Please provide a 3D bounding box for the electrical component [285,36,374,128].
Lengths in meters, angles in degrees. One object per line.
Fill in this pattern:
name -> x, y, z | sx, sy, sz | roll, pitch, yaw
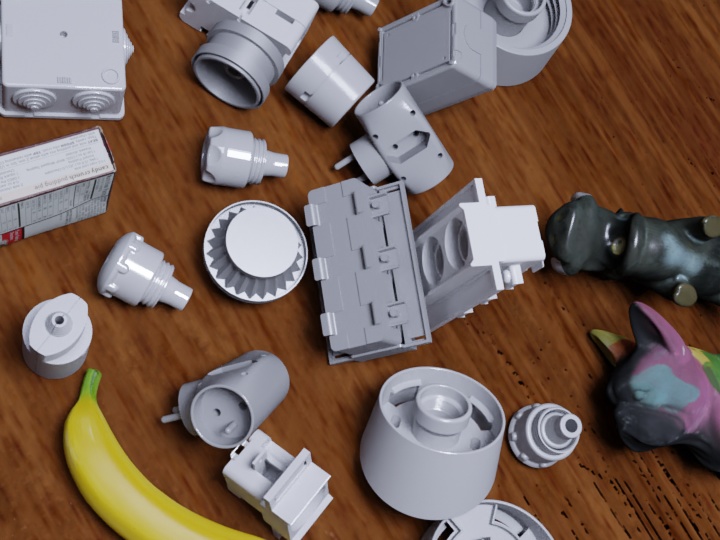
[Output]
electrical component -> -0.022, -0.143, 0.826 | 0.047, 0.055, 0.055 | 43, 66, -6

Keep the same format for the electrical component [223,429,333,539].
electrical component -> -0.056, 0.143, 0.720 | 0.064, 0.081, 0.042 | 34, 65, 19

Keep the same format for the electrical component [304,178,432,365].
electrical component -> 0.000, 0.000, 0.777 | 0.079, 0.063, 0.121 | -15, 75, 21

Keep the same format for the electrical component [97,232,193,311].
electrical component -> -0.147, 0.006, 0.746 | 0.062, 0.048, 0.048 | 30, 67, -14

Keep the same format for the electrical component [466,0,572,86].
electrical component -> 0.123, -0.214, 0.889 | 0.108, 0.060, 0.108 | 5, 73, -16

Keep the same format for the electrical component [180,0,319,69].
electrical component -> -0.083, -0.201, 0.825 | 0.089, 0.050, 0.055 | 30, 68, -6

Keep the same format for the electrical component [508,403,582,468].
electrical component -> 0.141, 0.119, 0.793 | 0.048, 0.062, 0.048 | 5, 72, -16

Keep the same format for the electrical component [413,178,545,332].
electrical component -> 0.079, -0.008, 0.780 | 0.063, 0.121, 0.078 | -4, 75, -22

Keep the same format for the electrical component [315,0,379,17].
electrical component -> -0.015, -0.225, 0.859 | 0.062, 0.048, 0.048 | 26, 68, -16

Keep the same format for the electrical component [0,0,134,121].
electrical component -> -0.214, -0.158, 0.771 | 0.100, 0.048, 0.099 | -1, 74, -18

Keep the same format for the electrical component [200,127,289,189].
electrical component -> -0.085, -0.081, 0.793 | 0.062, 0.043, 0.043 | 8, 72, -17

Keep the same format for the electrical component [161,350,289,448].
electrical component -> -0.096, 0.090, 0.726 | 0.079, 0.077, 0.043 | -15, 99, 17

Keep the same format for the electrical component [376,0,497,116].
electrical component -> 0.057, -0.163, 0.843 | 0.061, 0.096, 0.061 | 18, 66, -42

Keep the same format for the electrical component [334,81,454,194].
electrical component -> 0.019, -0.091, 0.823 | 0.079, 0.043, 0.077 | -32, 115, 9

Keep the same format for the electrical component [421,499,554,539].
electrical component -> 0.089, 0.210, 0.748 | 0.099, 0.064, 0.099 | 5, 73, -16

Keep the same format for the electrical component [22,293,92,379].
electrical component -> -0.197, 0.042, 0.699 | 0.043, 0.081, 0.043 | 5, 72, -16

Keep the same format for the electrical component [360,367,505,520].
electrical component -> 0.052, 0.117, 0.758 | 0.099, 0.064, 0.099 | 9, 33, -6
